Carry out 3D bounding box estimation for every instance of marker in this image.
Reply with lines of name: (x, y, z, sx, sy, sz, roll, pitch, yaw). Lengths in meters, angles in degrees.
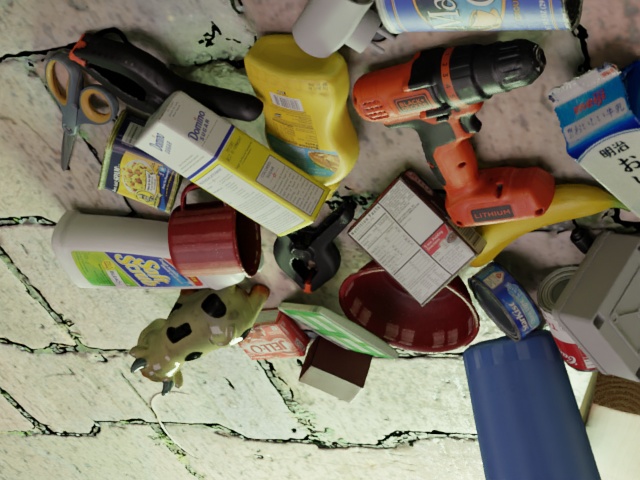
marker: (0.290, 0.028, 1.093, 0.020, 0.020, 0.121, -15, 131, 39)

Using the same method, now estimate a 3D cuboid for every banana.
banana: (0.208, -0.016, 1.060, 0.069, 0.037, 0.198, 42, 139, -25)

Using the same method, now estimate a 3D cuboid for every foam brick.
foam brick: (0.020, 0.166, 1.381, 0.078, 0.051, 0.053, 25, 143, -7)

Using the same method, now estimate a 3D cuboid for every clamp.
clamp: (-0.147, -0.144, 1.045, 0.210, 0.036, 0.165, 32, 159, -6)
clamp: (-0.008, 0.001, 1.190, 0.120, 0.039, 0.171, 11, 148, 24)

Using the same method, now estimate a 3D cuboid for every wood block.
wood block: (0.351, 0.215, 1.249, 0.090, 0.090, 0.206, 12, 143, 11)

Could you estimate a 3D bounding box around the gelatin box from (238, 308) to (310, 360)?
gelatin box: (-0.069, 0.124, 1.386, 0.089, 0.030, 0.073, -7, 137, 34)

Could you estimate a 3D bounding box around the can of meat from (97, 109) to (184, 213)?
can of meat: (-0.187, -0.082, 1.152, 0.084, 0.057, 0.102, 21, 145, -4)

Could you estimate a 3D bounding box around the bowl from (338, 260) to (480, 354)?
bowl: (0.105, 0.061, 1.197, 0.162, 0.055, 0.162, 14, 144, 10)

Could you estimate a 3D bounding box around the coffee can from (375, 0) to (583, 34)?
coffee can: (0.121, -0.207, 0.796, 0.140, 0.102, 0.103, 4, 141, 22)

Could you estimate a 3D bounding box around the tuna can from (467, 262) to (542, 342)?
tuna can: (0.197, 0.065, 1.137, 0.086, 0.033, 0.086, 52, 174, 7)

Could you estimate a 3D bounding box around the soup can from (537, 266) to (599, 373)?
soup can: (0.276, 0.084, 1.132, 0.069, 0.068, 0.102, -4, 137, 30)

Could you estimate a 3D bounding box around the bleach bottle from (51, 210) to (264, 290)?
bleach bottle: (-0.189, 0.015, 1.277, 0.251, 0.068, 0.102, 1, 137, 21)

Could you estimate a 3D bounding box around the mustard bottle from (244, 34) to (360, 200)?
mustard bottle: (-0.010, -0.106, 1.029, 0.096, 0.058, 0.191, 17, 146, 23)

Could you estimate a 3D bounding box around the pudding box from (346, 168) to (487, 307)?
pudding box: (0.097, -0.002, 1.082, 0.113, 0.039, 0.090, 45, 121, 3)

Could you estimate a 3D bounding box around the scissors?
scissors: (-0.255, -0.121, 1.158, 0.096, 0.016, 0.202, 27, 147, 14)

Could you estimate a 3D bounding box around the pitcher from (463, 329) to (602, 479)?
pitcher: (0.241, 0.228, 1.197, 0.144, 0.243, 0.149, -8, 169, -20)

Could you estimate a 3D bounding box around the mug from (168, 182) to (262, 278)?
mug: (-0.119, -0.012, 1.173, 0.081, 0.093, 0.117, -5, 120, 14)

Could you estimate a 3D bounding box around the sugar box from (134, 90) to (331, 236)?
sugar box: (-0.085, -0.071, 1.031, 0.176, 0.048, 0.093, 35, 158, -15)

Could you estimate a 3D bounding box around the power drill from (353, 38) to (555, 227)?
power drill: (0.145, -0.097, 0.970, 0.185, 0.057, 0.187, -6, 134, 38)
